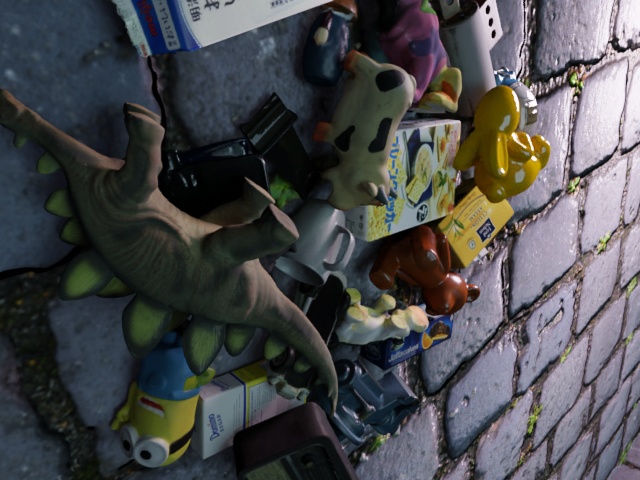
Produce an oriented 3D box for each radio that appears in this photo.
[{"bbox_3d":[-0.017,0.341,0.747,0.131,0.073,0.229,-25,119,-3],"label":"radio"}]

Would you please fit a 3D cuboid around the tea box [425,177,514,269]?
[{"bbox_3d":[0.263,-0.034,0.973,0.169,0.068,0.098,-44,105,-27],"label":"tea box"}]

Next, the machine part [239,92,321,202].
[{"bbox_3d":[-0.043,-0.114,0.687,0.084,0.039,0.138,-54,133,-23],"label":"machine part"}]

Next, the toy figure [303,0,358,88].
[{"bbox_3d":[0.017,-0.272,0.671,0.058,0.064,0.154,14,91,-9],"label":"toy figure"}]

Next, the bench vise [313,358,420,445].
[{"bbox_3d":[0.034,0.292,0.866,0.240,0.129,0.223,-38,142,-2],"label":"bench vise"}]

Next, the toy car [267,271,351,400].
[{"bbox_3d":[-0.015,0.125,0.760,0.073,0.056,0.202,38,62,-30],"label":"toy car"}]

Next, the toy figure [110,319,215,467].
[{"bbox_3d":[-0.177,0.180,0.636,0.089,0.082,0.180,13,93,-48],"label":"toy figure"}]

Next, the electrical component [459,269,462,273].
[{"bbox_3d":[0.228,0.043,1.005,0.102,0.045,0.078,-35,128,-30],"label":"electrical component"}]

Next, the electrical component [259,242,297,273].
[{"bbox_3d":[-0.095,0.019,0.658,0.119,0.075,0.047,-42,130,-31],"label":"electrical component"}]

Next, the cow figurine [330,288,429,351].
[{"bbox_3d":[0.089,0.138,0.856,0.167,0.068,0.098,13,129,-26],"label":"cow figurine"}]

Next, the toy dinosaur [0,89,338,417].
[{"bbox_3d":[-0.120,0.026,0.539,0.471,0.105,0.198,38,99,-18],"label":"toy dinosaur"}]

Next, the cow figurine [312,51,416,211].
[{"bbox_3d":[0.060,-0.127,0.688,0.194,0.127,0.085,-66,166,18],"label":"cow figurine"}]

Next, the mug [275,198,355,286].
[{"bbox_3d":[-0.001,-0.002,0.726,0.080,0.110,0.107,43,61,-41],"label":"mug"}]

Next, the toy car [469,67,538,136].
[{"bbox_3d":[0.341,-0.227,0.975,0.109,0.103,0.161,-21,121,-39],"label":"toy car"}]

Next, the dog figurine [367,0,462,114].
[{"bbox_3d":[0.132,-0.294,0.744,0.191,0.109,0.219,-2,104,-43],"label":"dog figurine"}]

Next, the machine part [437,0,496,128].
[{"bbox_3d":[0.235,-0.287,0.865,0.079,0.079,0.243,-49,132,-20],"label":"machine part"}]

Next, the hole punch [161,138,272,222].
[{"bbox_3d":[-0.117,-0.051,0.617,0.116,0.092,0.142,-11,119,-10],"label":"hole punch"}]

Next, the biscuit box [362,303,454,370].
[{"bbox_3d":[0.163,0.169,0.978,0.202,0.059,0.062,-13,114,-41],"label":"biscuit box"}]

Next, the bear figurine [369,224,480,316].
[{"bbox_3d":[0.181,0.071,0.895,0.195,0.120,0.132,55,29,-21],"label":"bear figurine"}]

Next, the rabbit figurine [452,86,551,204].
[{"bbox_3d":[0.280,-0.156,0.864,0.162,0.122,0.173,-41,133,-29],"label":"rabbit figurine"}]
